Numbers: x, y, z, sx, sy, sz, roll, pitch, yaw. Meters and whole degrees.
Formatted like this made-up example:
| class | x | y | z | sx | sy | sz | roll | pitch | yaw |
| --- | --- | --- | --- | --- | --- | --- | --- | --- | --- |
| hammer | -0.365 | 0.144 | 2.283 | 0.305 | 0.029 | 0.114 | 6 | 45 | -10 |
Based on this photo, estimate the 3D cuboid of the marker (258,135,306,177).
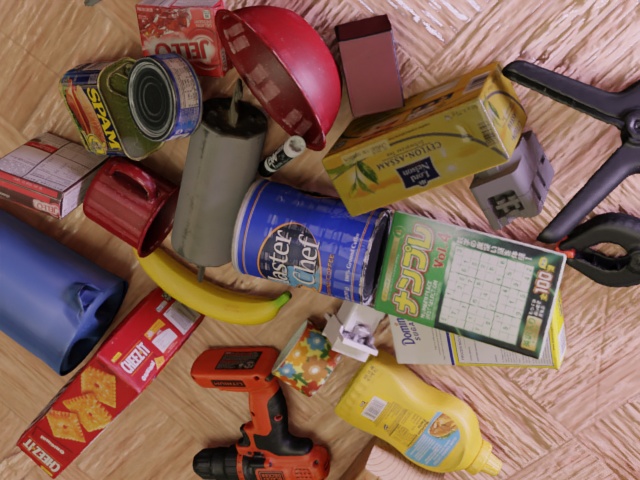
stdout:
| class | x | y | z | sx | sy | sz | roll | pitch | yaw |
| --- | --- | --- | --- | --- | --- | --- | --- | --- | --- |
| marker | -0.040 | -0.082 | 1.068 | 0.020 | 0.020 | 0.121 | 44 | 162 | -7 |

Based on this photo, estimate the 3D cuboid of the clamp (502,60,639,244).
| class | x | y | z | sx | sy | sz | roll | pitch | yaw |
| --- | --- | --- | --- | --- | --- | --- | --- | --- | --- |
| clamp | 0.265 | -0.103 | 0.924 | 0.210 | 0.036 | 0.164 | -18 | 82 | 5 |

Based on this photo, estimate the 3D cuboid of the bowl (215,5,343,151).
| class | x | y | z | sx | sy | sz | roll | pitch | yaw |
| --- | --- | --- | --- | --- | --- | --- | --- | --- | --- |
| bowl | -0.028 | -0.163 | 0.999 | 0.162 | 0.055 | 0.162 | 48 | 169 | 13 |

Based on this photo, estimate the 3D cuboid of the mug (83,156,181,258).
| class | x | y | z | sx | sy | sz | roll | pitch | yaw |
| --- | --- | --- | --- | --- | --- | --- | --- | --- | --- |
| mug | -0.200 | -0.045 | 1.146 | 0.081 | 0.093 | 0.117 | 32 | 156 | 7 |

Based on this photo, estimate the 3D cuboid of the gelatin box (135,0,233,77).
| class | x | y | z | sx | sy | sz | roll | pitch | yaw |
| --- | --- | --- | --- | --- | --- | --- | --- | --- | --- |
| gelatin box | -0.135 | -0.202 | 1.064 | 0.089 | 0.030 | 0.073 | 7 | 123 | 19 |

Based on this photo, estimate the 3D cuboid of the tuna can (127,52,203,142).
| class | x | y | z | sx | sy | sz | roll | pitch | yaw |
| --- | --- | --- | --- | --- | --- | --- | --- | --- | --- |
| tuna can | -0.153 | -0.140 | 1.048 | 0.086 | 0.033 | 0.086 | 18 | 115 | 44 |

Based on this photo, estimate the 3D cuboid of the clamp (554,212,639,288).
| class | x | y | z | sx | sy | sz | roll | pitch | yaw |
| --- | --- | --- | --- | --- | --- | --- | --- | --- | --- |
| clamp | 0.313 | 0.020 | 1.010 | 0.172 | 0.039 | 0.120 | -3 | 114 | 31 |

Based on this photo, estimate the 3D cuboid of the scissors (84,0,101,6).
| class | x | y | z | sx | sy | sz | roll | pitch | yaw |
| --- | --- | --- | --- | --- | --- | --- | --- | --- | --- |
| scissors | -0.147 | -0.265 | 1.040 | 0.096 | 0.016 | 0.202 | 43 | 126 | -7 |

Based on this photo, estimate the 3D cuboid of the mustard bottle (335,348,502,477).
| class | x | y | z | sx | sy | sz | roll | pitch | yaw |
| --- | --- | --- | --- | --- | --- | --- | --- | --- | --- |
| mustard bottle | 0.118 | 0.206 | 1.193 | 0.191 | 0.058 | 0.096 | 32 | 122 | 2 |

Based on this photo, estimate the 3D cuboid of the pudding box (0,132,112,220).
| class | x | y | z | sx | sy | sz | roll | pitch | yaw |
| --- | --- | --- | --- | --- | --- | --- | --- | --- | --- |
| pudding box | -0.291 | -0.071 | 1.158 | 0.090 | 0.113 | 0.039 | 21 | 122 | 10 |

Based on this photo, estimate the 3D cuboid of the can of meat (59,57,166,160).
| class | x | y | z | sx | sy | sz | roll | pitch | yaw |
| --- | --- | --- | --- | --- | --- | --- | --- | --- | --- |
| can of meat | -0.217 | -0.136 | 1.109 | 0.084 | 0.057 | 0.102 | 7 | 125 | 46 |

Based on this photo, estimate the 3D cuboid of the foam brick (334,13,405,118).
| class | x | y | z | sx | sy | sz | roll | pitch | yaw |
| --- | --- | --- | --- | --- | --- | --- | --- | --- | --- |
| foam brick | 0.047 | -0.161 | 0.991 | 0.051 | 0.053 | 0.078 | -11 | 118 | 3 |

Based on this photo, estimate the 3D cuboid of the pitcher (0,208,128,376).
| class | x | y | z | sx | sy | sz | roll | pitch | yaw |
| --- | --- | --- | --- | --- | --- | --- | --- | --- | --- |
| pitcher | -0.360 | 0.048 | 1.260 | 0.243 | 0.145 | 0.149 | 33 | 106 | 6 |

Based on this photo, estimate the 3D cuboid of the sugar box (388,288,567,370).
| class | x | y | z | sx | sy | sz | roll | pitch | yaw |
| --- | --- | --- | --- | --- | --- | --- | --- | --- | --- |
| sugar box | 0.161 | 0.084 | 1.109 | 0.176 | 0.048 | 0.093 | 1 | 118 | 25 |

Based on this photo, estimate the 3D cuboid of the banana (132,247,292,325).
| class | x | y | z | sx | sy | sz | roll | pitch | yaw |
| --- | --- | --- | --- | --- | --- | --- | --- | --- | --- |
| banana | -0.125 | 0.055 | 1.217 | 0.198 | 0.037 | 0.070 | 18 | 115 | 11 |

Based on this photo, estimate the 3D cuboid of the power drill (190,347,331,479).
| class | x | y | z | sx | sy | sz | roll | pitch | yaw |
| --- | --- | --- | --- | --- | --- | --- | --- | --- | --- |
| power drill | -0.092 | 0.219 | 1.291 | 0.185 | 0.057 | 0.187 | -6 | 120 | 21 |

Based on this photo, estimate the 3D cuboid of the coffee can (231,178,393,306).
| class | x | y | z | sx | sy | sz | roll | pitch | yaw |
| --- | --- | --- | --- | --- | --- | --- | --- | --- | --- |
| coffee can | -0.007 | 0.001 | 1.091 | 0.140 | 0.102 | 0.103 | 14 | 124 | 14 |

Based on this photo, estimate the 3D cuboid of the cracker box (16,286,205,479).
| class | x | y | z | sx | sy | sz | roll | pitch | yaw |
| --- | --- | --- | --- | --- | --- | --- | --- | --- | --- |
| cracker box | -0.247 | 0.163 | 1.253 | 0.072 | 0.164 | 0.214 | 43 | 126 | -5 |

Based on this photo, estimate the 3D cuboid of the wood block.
| class | x | y | z | sx | sy | sz | roll | pitch | yaw |
| --- | --- | --- | --- | --- | --- | --- | --- | --- | --- |
| wood block | 0.057 | 0.324 | 1.272 | 0.091 | 0.090 | 0.206 | 32 | 126 | 1 |
